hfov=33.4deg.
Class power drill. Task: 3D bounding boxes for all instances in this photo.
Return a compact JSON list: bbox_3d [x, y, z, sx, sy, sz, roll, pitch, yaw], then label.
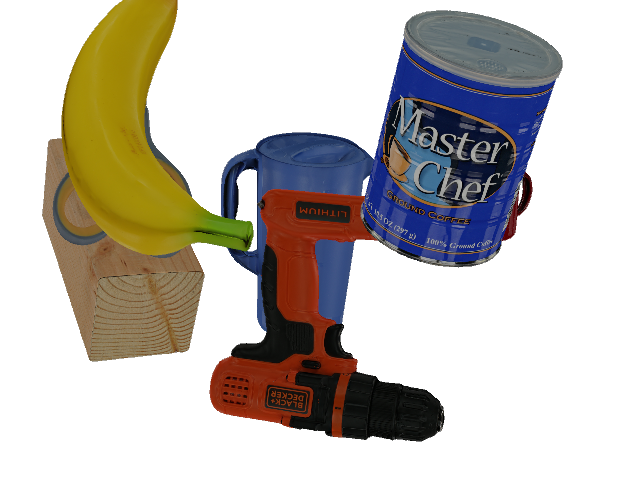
[{"bbox_3d":[0.012,0.058,0.827,0.184,0.187,0.057,7,-1,9],"label":"power drill"}]

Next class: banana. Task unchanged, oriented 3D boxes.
[{"bbox_3d":[-0.085,-0.056,0.492,0.069,0.037,0.198,-5,46,-17],"label":"banana"}]

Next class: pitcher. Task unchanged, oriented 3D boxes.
[{"bbox_3d":[-0.029,-0.003,1.300,0.149,0.243,0.144,17,25,28],"label":"pitcher"}]

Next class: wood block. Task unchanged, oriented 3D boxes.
[{"bbox_3d":[-0.181,0.001,0.946,0.090,0.091,0.206,-3,38,-26],"label":"wood block"}]

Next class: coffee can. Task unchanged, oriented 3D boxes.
[{"bbox_3d":[0.091,-0.068,0.713,0.102,0.140,0.103,9,32,-6],"label":"coffee can"}]

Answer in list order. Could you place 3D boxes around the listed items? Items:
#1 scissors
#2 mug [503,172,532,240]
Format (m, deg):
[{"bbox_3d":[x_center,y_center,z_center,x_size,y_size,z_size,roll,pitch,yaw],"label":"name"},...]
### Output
[{"bbox_3d":[-0.140,-0.073,0.702,0.096,0.202,0.016,-13,-28,-17],"label":"scissors"},{"bbox_3d":[0.191,-0.048,1.204,0.117,0.081,0.093,-9,19,-31],"label":"mug"}]
